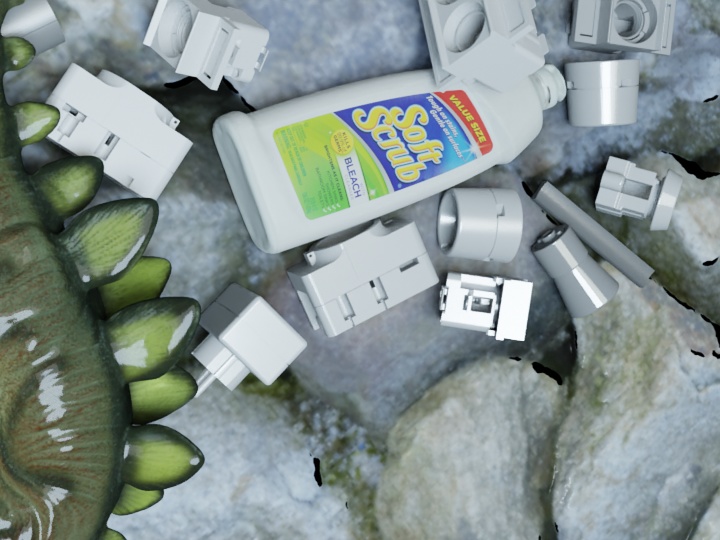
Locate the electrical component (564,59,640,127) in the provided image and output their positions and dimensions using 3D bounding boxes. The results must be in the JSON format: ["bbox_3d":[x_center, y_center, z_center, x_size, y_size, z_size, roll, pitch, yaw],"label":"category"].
[{"bbox_3d":[0.181,-0.132,0.805,0.055,0.055,0.047,-7,101,-18],"label":"electrical component"}]

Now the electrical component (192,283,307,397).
[{"bbox_3d":[-0.086,0.055,0.719,0.075,0.083,0.047,-47,107,-9],"label":"electrical component"}]

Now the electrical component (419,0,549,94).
[{"bbox_3d":[0.082,-0.186,0.732,0.063,0.079,0.121,18,52,-41],"label":"electrical component"}]

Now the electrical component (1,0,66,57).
[{"bbox_3d":[-0.232,-0.145,0.673,0.081,0.043,0.043,-30,104,-13],"label":"electrical component"}]

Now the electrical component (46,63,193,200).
[{"bbox_3d":[-0.159,-0.091,0.698,0.089,0.050,0.055,34,85,-18],"label":"electrical component"}]

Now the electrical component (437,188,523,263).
[{"bbox_3d":[0.086,-0.034,0.783,0.047,0.055,0.055,3,94,-15],"label":"electrical component"}]

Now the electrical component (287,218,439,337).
[{"bbox_3d":[0.000,0.000,0.759,0.089,0.050,0.055,-27,103,-14],"label":"electrical component"}]

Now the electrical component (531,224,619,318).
[{"bbox_3d":[0.161,-0.002,0.818,0.044,0.044,0.065,-40,101,-11],"label":"electrical component"}]

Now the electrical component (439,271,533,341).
[{"bbox_3d":[0.090,0.024,0.782,0.064,0.081,0.042,9,93,4],"label":"electrical component"}]

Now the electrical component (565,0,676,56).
[{"bbox_3d":[0.189,-0.183,0.797,0.081,0.064,0.042,4,93,-19],"label":"electrical component"}]

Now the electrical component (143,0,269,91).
[{"bbox_3d":[-0.098,-0.151,0.701,0.064,0.081,0.042,3,121,-45],"label":"electrical component"}]

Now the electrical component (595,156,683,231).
[{"bbox_3d":[0.211,-0.058,0.814,0.055,0.066,0.048,17,90,14],"label":"electrical component"}]
